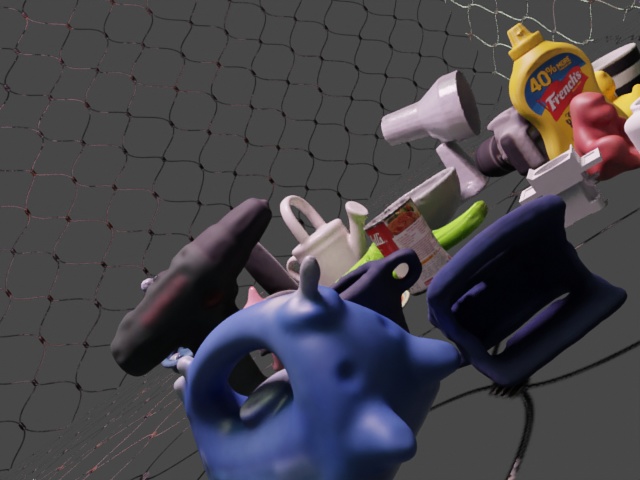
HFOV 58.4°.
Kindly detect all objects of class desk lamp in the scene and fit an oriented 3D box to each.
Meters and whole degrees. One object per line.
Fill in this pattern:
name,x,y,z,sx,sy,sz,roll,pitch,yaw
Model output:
desk lamp,0.223,-0.173,1.054,0.203,0.213,0.118,-33,5,33

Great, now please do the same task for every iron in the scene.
iron,-0.038,0.113,0.403,0.257,0.141,0.119,-33,5,39

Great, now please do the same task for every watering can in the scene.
watering can,0.009,0.003,0.946,0.173,0.194,0.101,-35,4,6

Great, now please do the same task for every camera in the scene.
camera,0.325,-0.168,0.947,0.143,0.101,0.136,-38,4,-27

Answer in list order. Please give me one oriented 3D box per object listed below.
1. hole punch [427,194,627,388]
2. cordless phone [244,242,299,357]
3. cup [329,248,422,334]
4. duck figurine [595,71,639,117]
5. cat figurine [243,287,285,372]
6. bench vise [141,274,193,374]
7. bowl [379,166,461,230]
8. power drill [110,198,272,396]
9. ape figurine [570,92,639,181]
hole punch,0.120,0.031,0.383,0.109,0.091,0.101,-36,4,-4
cordless phone,-0.092,0.083,0.927,0.147,0.185,0.094,-33,5,40
cup,0.051,0.071,0.482,0.118,0.095,0.091,-36,4,2
duck figurine,0.382,-0.185,0.759,0.078,0.086,0.104,-38,4,-25
cat figurine,-0.065,0.117,0.784,0.067,0.118,0.127,-38,4,-27
bench vise,-0.239,0.164,0.989,0.122,0.220,0.207,-38,4,-28
bowl,0.179,-0.049,0.982,0.167,0.075,0.167,-36,4,3
power drill,-0.098,0.097,0.629,0.230,0.208,0.075,-36,4,-7
ape figurine,0.294,-0.113,0.597,0.078,0.092,0.076,-38,4,-27
